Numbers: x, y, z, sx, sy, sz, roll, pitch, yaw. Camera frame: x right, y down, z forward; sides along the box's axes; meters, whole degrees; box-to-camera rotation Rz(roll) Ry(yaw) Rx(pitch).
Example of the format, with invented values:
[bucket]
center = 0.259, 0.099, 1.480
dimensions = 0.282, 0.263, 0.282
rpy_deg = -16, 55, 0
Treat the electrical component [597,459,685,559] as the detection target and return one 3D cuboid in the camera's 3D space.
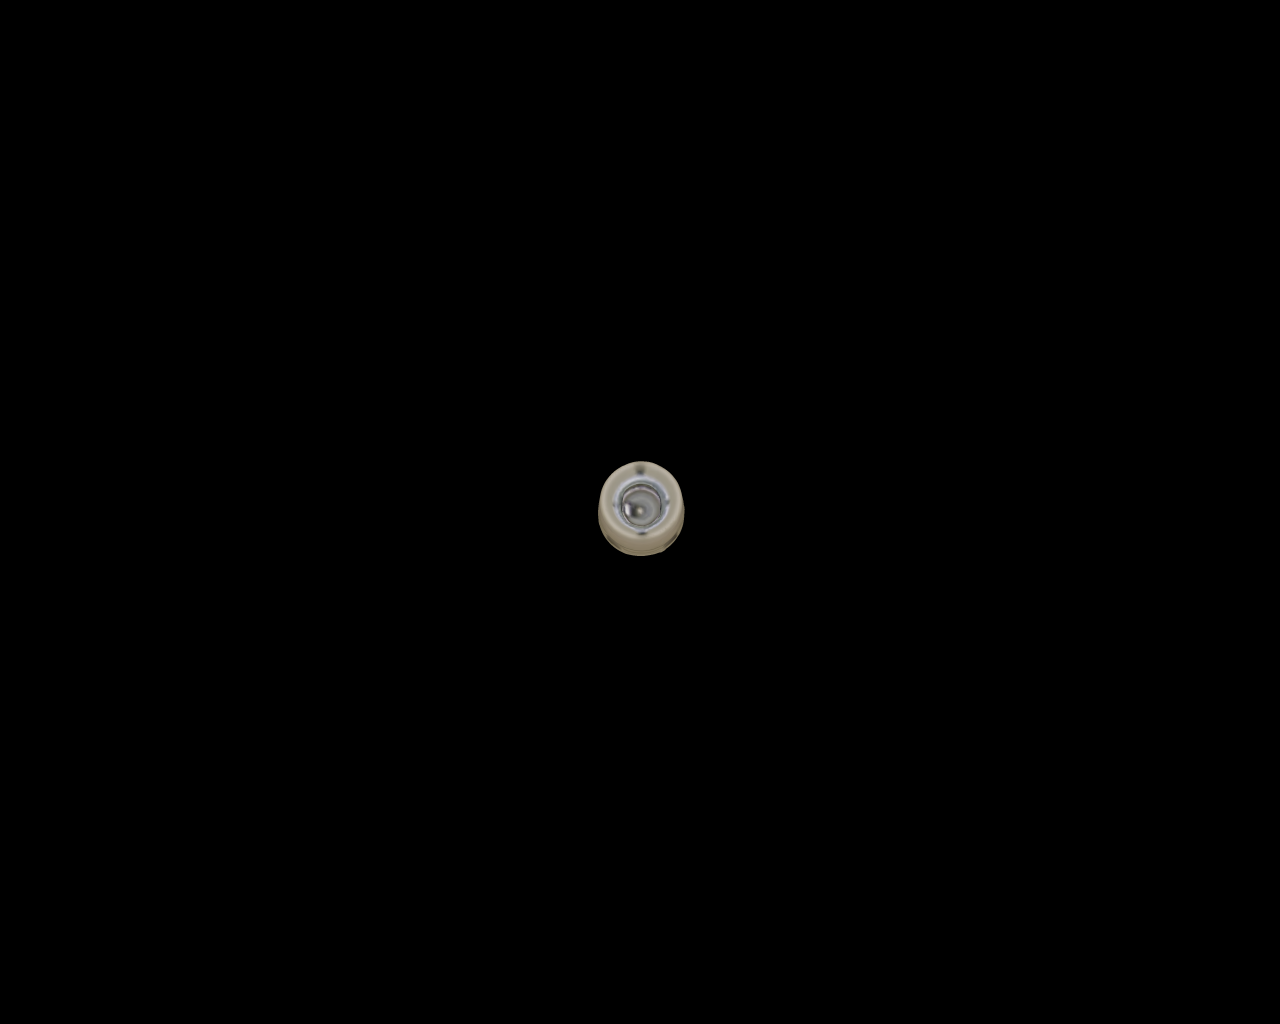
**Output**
[electrical component]
center = 0.001, -0.003, 0.650
dimensions = 0.055, 0.055, 0.047
rpy_deg = 0, -12, 0
